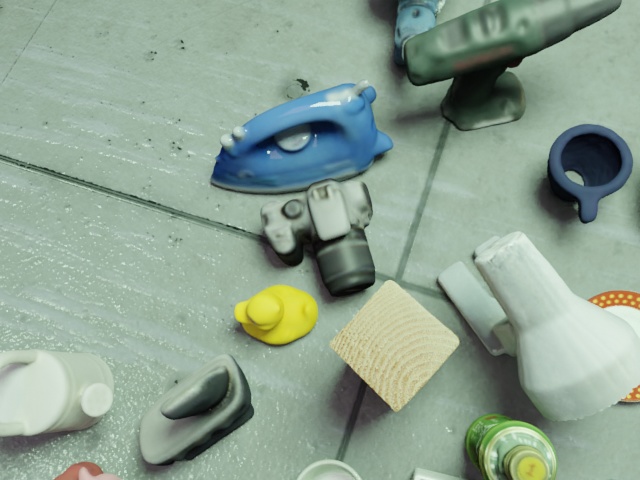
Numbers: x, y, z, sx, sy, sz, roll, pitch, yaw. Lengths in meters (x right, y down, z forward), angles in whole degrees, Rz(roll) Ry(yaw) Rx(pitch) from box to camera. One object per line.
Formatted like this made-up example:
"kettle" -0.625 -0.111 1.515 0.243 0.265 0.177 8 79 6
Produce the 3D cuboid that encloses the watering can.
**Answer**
"watering can" -0.331 0.180 0.684 0.172 0.194 0.101 -18 74 4

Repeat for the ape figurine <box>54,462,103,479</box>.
"ape figurine" -0.307 0.315 0.701 0.077 0.092 0.076 22 81 14

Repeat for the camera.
"camera" 0.007 0.003 0.724 0.143 0.101 0.137 -17 74 4

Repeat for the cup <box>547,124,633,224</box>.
"cup" 0.317 -0.069 0.696 0.091 0.095 0.118 3 77 10

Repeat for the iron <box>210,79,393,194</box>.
"iron" -0.041 -0.136 0.744 0.258 0.141 0.118 -18 74 4

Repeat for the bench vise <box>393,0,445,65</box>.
"bench vise" 0.136 -0.338 0.724 0.121 0.220 0.207 -14 75 6

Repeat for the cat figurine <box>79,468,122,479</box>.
"cat figurine" -0.249 0.331 0.675 0.067 0.118 0.128 -5 76 8

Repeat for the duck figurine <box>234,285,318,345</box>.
"duck figurine" -0.057 0.090 0.720 0.104 0.086 0.077 -4 76 8

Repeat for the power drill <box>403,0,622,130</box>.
"power drill" 0.216 -0.215 0.688 0.229 0.208 0.075 -12 75 6

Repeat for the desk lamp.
"desk lamp" 0.222 0.080 0.612 0.118 0.214 0.203 -36 74 -1

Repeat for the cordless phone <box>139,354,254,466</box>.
"cordless phone" -0.161 0.198 0.658 0.147 0.185 0.094 -39 74 -2
